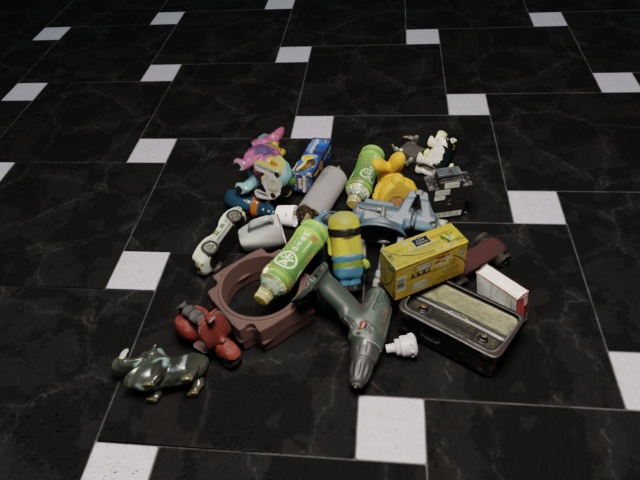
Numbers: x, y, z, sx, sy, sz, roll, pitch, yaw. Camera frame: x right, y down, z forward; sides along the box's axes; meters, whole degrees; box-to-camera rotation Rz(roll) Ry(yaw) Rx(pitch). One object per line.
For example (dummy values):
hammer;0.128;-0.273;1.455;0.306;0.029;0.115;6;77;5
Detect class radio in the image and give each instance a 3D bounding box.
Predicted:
radio;0.277;0.165;1.088;0.230;0.073;0.131;25;50;28

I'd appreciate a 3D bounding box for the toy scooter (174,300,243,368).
toy scooter;-0.235;0.175;1.088;0.184;0.135;0.075;27;55;30

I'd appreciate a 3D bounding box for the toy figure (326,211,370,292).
toy figure;0.063;0.026;1.187;0.082;0.089;0.180;-3;84;-24

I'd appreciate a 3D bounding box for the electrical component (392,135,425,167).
electrical component;0.252;-0.256;1.528;0.102;0.045;0.078;-35;51;-26

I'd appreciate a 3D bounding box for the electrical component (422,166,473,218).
electrical component;0.312;-0.117;1.323;0.115;0.134;0.058;-8;46;-5

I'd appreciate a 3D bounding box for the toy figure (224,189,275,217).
toy figure;-0.177;-0.094;1.398;0.155;0.064;0.058;18;42;22

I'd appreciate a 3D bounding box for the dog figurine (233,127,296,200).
dog figurine;-0.122;-0.208;1.397;0.192;0.108;0.219;13;42;21

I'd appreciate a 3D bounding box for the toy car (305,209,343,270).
toy car;-0.003;-0.004;1.277;0.162;0.109;0.103;-32;24;-9

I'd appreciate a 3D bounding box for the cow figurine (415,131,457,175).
cow figurine;0.336;-0.239;1.487;0.098;0.068;0.167;24;55;19

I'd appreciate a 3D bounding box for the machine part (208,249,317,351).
machine part;-0.123;0.122;1.164;0.201;0.087;0.201;-32;51;-22

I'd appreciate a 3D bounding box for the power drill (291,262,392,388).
power drill;0.047;0.152;1.073;0.207;0.086;0.232;35;46;0

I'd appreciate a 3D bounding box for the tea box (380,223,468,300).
tea box;0.211;0.044;1.099;0.170;0.098;0.068;-19;44;-17

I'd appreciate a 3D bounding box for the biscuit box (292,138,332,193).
biscuit box;-0.021;-0.210;1.486;0.059;0.062;0.203;10;42;12

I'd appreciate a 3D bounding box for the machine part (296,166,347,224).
machine part;0.006;-0.113;1.387;0.079;0.079;0.243;16;50;20

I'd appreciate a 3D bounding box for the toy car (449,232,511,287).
toy car;0.339;0.051;1.211;0.202;0.053;0.089;-26;59;-24

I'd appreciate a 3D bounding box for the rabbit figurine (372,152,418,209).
rabbit figurine;0.178;-0.139;1.366;0.122;0.162;0.173;-15;27;7

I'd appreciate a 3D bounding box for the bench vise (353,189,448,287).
bench vise;0.175;0.002;1.236;0.224;0.128;0.240;13;70;0

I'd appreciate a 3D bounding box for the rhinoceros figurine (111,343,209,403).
rhinoceros figurine;-0.317;0.255;1.060;0.190;0.073;0.112;-3;47;3

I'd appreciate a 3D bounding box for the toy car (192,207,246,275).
toy car;-0.238;0.000;1.302;0.056;0.073;0.202;15;49;18

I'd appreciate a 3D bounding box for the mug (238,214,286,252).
mug;-0.144;-0.015;1.293;0.107;0.109;0.081;-18;66;1
